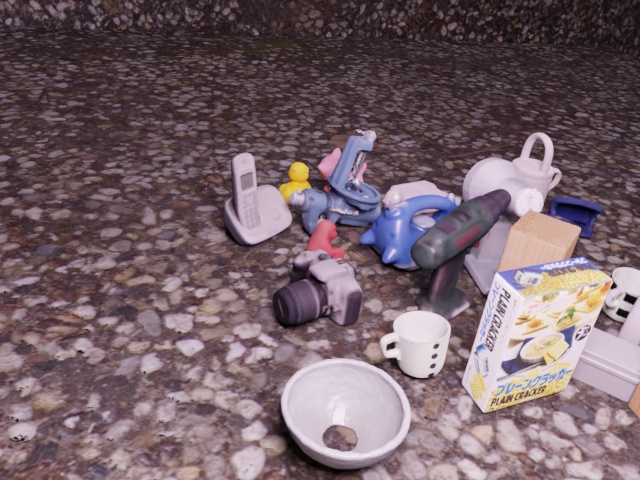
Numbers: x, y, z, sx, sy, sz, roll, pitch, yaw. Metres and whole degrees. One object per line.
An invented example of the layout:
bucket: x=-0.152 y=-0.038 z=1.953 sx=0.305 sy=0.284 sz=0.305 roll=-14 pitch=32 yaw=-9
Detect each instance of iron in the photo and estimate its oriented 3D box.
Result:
iron: x=0.214 y=-0.036 z=1.159 sx=0.259 sy=0.141 sz=0.118 roll=-14 pitch=37 yaw=-29

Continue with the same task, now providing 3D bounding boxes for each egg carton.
egg carton: x=0.222 y=-0.084 z=1.306 sx=0.151 sy=0.069 sz=0.107 roll=-13 pitch=36 yaw=-28

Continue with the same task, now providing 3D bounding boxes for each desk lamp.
desk lamp: x=0.354 y=-0.033 z=1.111 sx=0.118 sy=0.214 sz=0.203 roll=0 pitch=32 yaw=-10

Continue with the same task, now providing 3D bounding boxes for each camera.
camera: x=-0.016 y=0.080 z=0.969 sx=0.137 sy=0.101 sz=0.142 roll=-15 pitch=38 yaw=-31

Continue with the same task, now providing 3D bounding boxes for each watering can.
watering can: x=0.494 y=-0.157 z=1.356 sx=0.173 sy=0.194 sz=0.100 roll=-17 pitch=39 yaw=-33

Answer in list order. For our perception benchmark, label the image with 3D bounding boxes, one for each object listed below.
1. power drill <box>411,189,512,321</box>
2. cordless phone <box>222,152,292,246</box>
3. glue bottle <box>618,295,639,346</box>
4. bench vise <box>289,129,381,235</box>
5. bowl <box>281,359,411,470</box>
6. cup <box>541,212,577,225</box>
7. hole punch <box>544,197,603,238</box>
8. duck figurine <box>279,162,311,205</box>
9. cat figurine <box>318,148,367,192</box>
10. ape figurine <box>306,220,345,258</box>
power drill: x=0.239 y=0.028 z=0.997 sx=0.230 sy=0.208 sz=0.075 roll=-23 pitch=42 yaw=-38
cordless phone: x=-0.124 y=-0.093 z=1.148 sx=0.093 sy=0.185 sz=0.148 roll=26 pitch=37 yaw=28
glue bottle: x=0.542 y=0.113 z=0.949 sx=0.037 sy=0.173 sz=0.078 roll=30 pitch=39 yaw=34
bench vise: x=0.047 y=-0.112 z=1.177 sx=0.208 sy=0.220 sz=0.121 roll=-22 pitch=41 yaw=-37
bowl: x=0.031 y=0.238 z=0.748 sx=0.167 sy=0.075 sz=0.167 roll=5 pitch=32 yaw=-3
cup: x=0.471 y=-0.001 z=1.194 sx=0.092 sy=0.095 sz=0.117 roll=-8 pitch=34 yaw=-21
hole punch: x=0.588 y=-0.070 z=1.331 sx=0.108 sy=0.091 sz=0.101 roll=14 pitch=32 yaw=12
duck figurine: x=-0.055 y=-0.136 z=1.324 sx=0.077 sy=0.086 sz=0.105 roll=17 pitch=33 yaw=17
cat figurine: x=0.051 y=-0.158 z=1.348 sx=0.128 sy=0.118 sz=0.067 roll=-2 pitch=33 yaw=-14
ape figurine: x=0.010 y=0.004 z=1.105 sx=0.076 sy=0.092 sz=0.077 roll=-7 pitch=34 yaw=-21
